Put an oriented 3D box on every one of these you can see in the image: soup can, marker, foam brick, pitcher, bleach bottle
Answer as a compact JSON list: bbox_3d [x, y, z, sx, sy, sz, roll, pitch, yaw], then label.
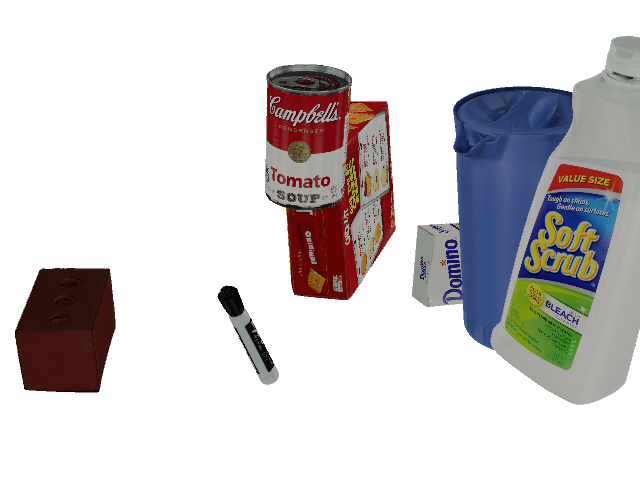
[{"bbox_3d":[-0.012,-0.084,0.864,0.068,0.102,0.068,2,27,-1],"label":"soup can"},{"bbox_3d":[-0.066,0.086,0.972,0.020,0.121,0.020,-13,40,11],"label":"marker"},{"bbox_3d":[-0.175,0.061,0.740,0.053,0.051,0.078,0,31,-2],"label":"foam brick"},{"bbox_3d":[0.202,-0.021,1.027,0.149,0.243,0.145,1,27,8],"label":"pitcher"},{"bbox_3d":[0.180,-0.016,0.717,0.068,0.251,0.103,-19,37,-31],"label":"bleach bottle"}]

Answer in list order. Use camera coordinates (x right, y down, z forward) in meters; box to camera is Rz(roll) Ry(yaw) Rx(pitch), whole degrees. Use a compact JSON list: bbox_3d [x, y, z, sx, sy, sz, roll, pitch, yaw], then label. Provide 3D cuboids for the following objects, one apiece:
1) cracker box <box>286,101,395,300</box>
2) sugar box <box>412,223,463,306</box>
[{"bbox_3d":[0.024,-0.051,1.184,0.072,0.164,0.213,2,21,18],"label":"cracker box"},{"bbox_3d":[0.200,0.025,1.280,0.176,0.093,0.048,-6,20,-23],"label":"sugar box"}]
